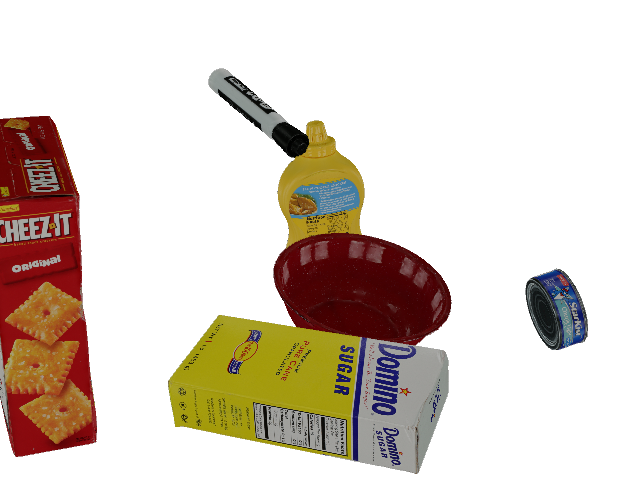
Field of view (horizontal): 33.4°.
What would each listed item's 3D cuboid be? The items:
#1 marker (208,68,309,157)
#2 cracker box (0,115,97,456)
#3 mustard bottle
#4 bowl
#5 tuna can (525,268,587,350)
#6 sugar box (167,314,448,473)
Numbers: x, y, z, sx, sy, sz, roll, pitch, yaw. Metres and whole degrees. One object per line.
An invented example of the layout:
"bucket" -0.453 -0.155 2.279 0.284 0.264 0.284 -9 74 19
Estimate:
"marker" -0.045 -0.092 0.767 0.020 0.020 0.121 0 30 -38
"cracker box" -0.222 0.031 0.827 0.072 0.214 0.164 -7 29 -19
"mustard bottle" 0.002 -0.040 1.188 0.096 0.192 0.058 -9 25 -9
"bowl" 0.033 0.060 0.962 0.162 0.055 0.162 9 33 -6
"tuna can" 0.259 0.077 1.175 0.033 0.086 0.086 -17 3 -9
"sugar box" -0.006 0.102 0.739 0.176 0.048 0.093 5 30 18
